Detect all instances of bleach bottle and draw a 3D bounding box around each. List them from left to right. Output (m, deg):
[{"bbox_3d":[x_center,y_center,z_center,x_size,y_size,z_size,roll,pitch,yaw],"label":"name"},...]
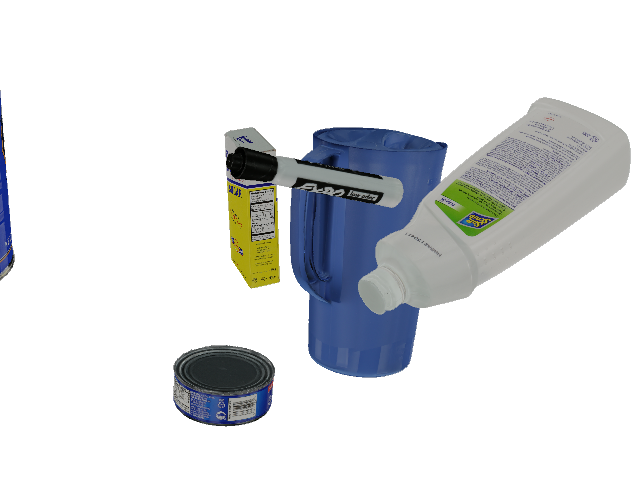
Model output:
[{"bbox_3d":[0.124,-0.022,0.816,0.250,0.068,0.103,-32,42,-28],"label":"bleach bottle"}]

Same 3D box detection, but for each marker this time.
[{"bbox_3d":[-0.002,-0.038,0.640,0.120,0.020,0.020,9,-5,-34],"label":"marker"}]

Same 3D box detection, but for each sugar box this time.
[{"bbox_3d":[-0.084,-0.040,1.306,0.048,0.176,0.093,-12,26,-17],"label":"sugar box"}]

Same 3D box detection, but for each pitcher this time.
[{"bbox_3d":[0.042,0.011,1.073,0.149,0.243,0.145,5,14,-1],"label":"pitcher"}]

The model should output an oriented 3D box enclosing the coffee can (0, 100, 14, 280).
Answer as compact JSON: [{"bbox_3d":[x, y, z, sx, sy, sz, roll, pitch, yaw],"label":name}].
[{"bbox_3d":[-0.221,-0.049,0.572,0.103,0.140,0.103,3,26,-2],"label":"coffee can"}]

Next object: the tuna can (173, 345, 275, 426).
[{"bbox_3d":[-0.082,0.123,0.908,0.086,0.034,0.086,4,21,-2],"label":"tuna can"}]
